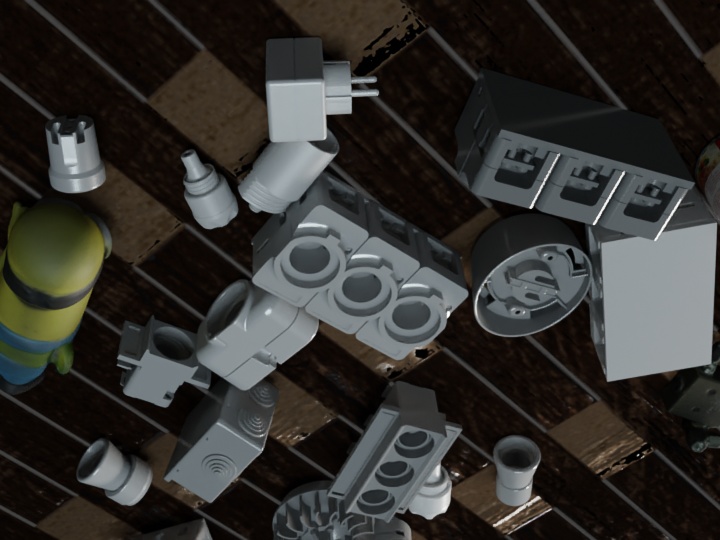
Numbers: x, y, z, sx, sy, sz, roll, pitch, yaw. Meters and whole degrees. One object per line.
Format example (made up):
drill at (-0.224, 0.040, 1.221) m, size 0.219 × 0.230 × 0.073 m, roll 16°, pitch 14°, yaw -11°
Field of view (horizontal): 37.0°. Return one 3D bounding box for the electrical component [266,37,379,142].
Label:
electrical component at (-0.026, -0.126, 0.746) m, size 0.077 × 0.065 × 0.047 m, roll -3°, pitch 128°, yaw -2°

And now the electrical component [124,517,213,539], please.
electrical component at (-0.176, 0.335, 1.061) m, size 0.089 × 0.061 × 0.150 m, roll -17°, pitch 101°, yaw 9°

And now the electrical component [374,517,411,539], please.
electrical component at (0.026, 0.285, 1.087) m, size 0.055 × 0.047 × 0.055 m, roll -2°, pitch 128°, yaw -3°

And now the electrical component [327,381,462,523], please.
electrical component at (0.029, 0.164, 0.981) m, size 0.079 × 0.063 × 0.121 m, roll 17°, pitch 125°, yaw -18°

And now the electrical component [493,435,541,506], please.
electrical component at (0.149, 0.195, 1.031) m, size 0.044 × 0.044 × 0.065 m, roll -4°, pitch 133°, yaw -1°

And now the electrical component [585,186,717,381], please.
electrical component at (0.236, 0.010, 0.878) m, size 0.089 × 0.061 × 0.150 m, roll -10°, pitch 128°, yaw 3°

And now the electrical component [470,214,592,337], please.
electrical component at (0.136, 0.005, 0.865) m, size 0.099 × 0.064 × 0.099 m, roll -2°, pitch 128°, yaw -3°

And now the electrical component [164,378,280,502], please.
electrical component at (-0.117, 0.140, 0.929) m, size 0.048 × 0.099 × 0.099 m, roll 36°, pitch 119°, yaw -14°

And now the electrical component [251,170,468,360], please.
electrical component at (0.000, 0.000, 0.850) m, size 0.150 × 0.061 × 0.089 m, roll 30°, pitch 120°, yaw -25°

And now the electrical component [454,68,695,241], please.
electrical component at (0.151, -0.080, 0.782) m, size 0.150 × 0.089 × 0.061 m, roll 13°, pitch 126°, yaw -15°

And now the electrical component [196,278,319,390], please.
electrical component at (-0.088, 0.047, 0.885) m, size 0.095 × 0.053 × 0.059 m, roll -38°, pitch 122°, yaw 23°

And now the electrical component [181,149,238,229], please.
electrical component at (-0.117, -0.063, 0.809) m, size 0.035 × 0.035 × 0.061 m, roll -17°, pitch 125°, yaw 9°

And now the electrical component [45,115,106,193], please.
electrical component at (-0.208, -0.085, 0.781) m, size 0.040 × 0.040 × 0.046 m, roll -2°, pitch 122°, yaw -3°

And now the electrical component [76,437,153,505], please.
electrical component at (-0.225, 0.186, 0.989) m, size 0.045 × 0.045 × 0.055 m, roll -38°, pitch 122°, yaw 22°

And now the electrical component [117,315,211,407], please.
electrical component at (-0.169, 0.080, 0.912) m, size 0.081 × 0.042 × 0.063 m, roll 22°, pitch 127°, yaw -20°

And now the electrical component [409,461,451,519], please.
electrical component at (0.066, 0.203, 1.029) m, size 0.043 × 0.043 × 0.062 m, roll -1°, pitch 127°, yaw -4°

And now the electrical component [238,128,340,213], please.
electrical component at (-0.056, -0.073, 0.800) m, size 0.043 × 0.043 × 0.081 m, roll 29°, pitch 121°, yaw -24°
